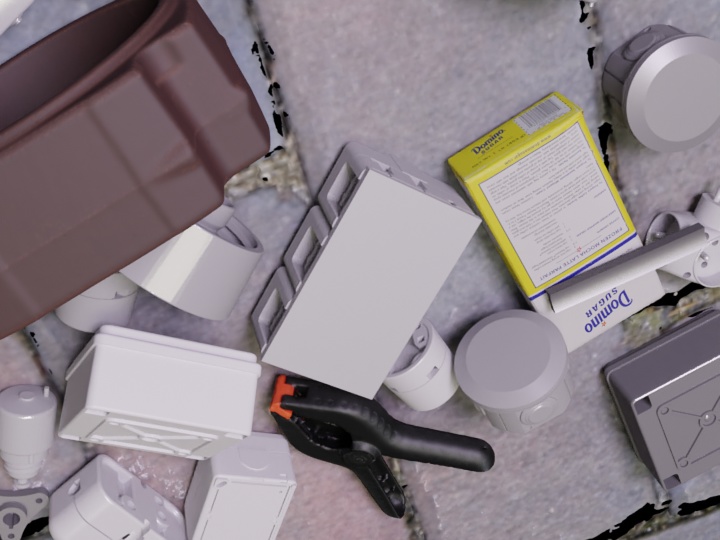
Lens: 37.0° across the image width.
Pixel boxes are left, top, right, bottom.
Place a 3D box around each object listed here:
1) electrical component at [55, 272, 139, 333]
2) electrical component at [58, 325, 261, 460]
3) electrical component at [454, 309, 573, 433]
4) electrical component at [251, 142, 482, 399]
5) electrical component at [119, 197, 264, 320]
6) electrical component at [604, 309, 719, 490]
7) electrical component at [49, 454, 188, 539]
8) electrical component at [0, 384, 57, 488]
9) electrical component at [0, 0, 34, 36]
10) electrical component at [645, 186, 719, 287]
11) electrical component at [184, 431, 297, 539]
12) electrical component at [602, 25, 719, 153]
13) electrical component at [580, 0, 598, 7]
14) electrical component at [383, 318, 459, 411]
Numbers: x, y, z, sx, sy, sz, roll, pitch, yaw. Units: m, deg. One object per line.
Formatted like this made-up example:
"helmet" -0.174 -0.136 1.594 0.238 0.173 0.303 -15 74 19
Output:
"electrical component" -0.170 0.008 0.697 0.055 0.055 0.047 6 119 -18
"electrical component" -0.135 0.085 0.713 0.109 0.056 0.109 13 157 -21
"electrical component" 0.112 0.073 0.770 0.080 0.080 0.051 -29 139 1
"electrical component" 0.000 0.000 0.733 0.089 0.061 0.150 22 109 -24
"electrical component" -0.110 -0.025 0.667 0.108 0.108 0.060 31 100 -27
"electrical component" 0.266 0.104 0.864 0.109 0.056 0.108 -28 121 0
"electrical component" -0.179 0.189 0.788 0.059 0.053 0.095 -40 120 7
"electrical component" -0.232 0.116 0.743 0.040 0.040 0.078 3 116 -17
"electrical component" -0.241 -0.157 0.593 0.100 0.048 0.100 -42 119 8
"electrical component" 0.264 -0.031 0.799 0.077 0.044 0.079 11 114 -20
"electrical component" -0.093 0.169 0.801 0.062 0.061 0.096 9 122 -20
"electrical component" 0.209 -0.124 0.731 0.080 0.051 0.080 -6 118 -12
"electrical component" 0.123 -0.201 0.647 0.062 0.096 0.061 17 114 9
"electrical component" 0.042 0.070 0.786 0.055 0.055 0.047 -37 123 6
